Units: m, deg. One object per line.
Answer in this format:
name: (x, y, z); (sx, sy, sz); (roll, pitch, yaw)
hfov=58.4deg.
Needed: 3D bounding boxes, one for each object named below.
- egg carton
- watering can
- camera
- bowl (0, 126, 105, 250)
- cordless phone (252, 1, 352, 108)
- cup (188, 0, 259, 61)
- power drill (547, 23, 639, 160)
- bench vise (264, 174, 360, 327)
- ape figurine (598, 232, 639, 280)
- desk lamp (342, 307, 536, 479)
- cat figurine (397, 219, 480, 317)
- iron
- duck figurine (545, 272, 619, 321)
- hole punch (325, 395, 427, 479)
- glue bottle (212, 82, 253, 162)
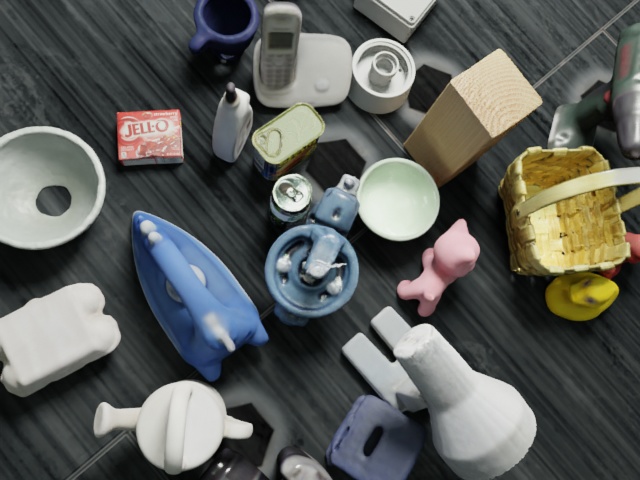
egg carton: (-0.339, 0.124, 0.731); (0.150, 0.069, 0.107); (-29, 83, -13)
watering can: (-0.170, 0.219, 0.670); (0.173, 0.194, 0.101); (-15, 80, -11)
camera: (-0.075, 0.314, 0.711); (0.137, 0.100, 0.143); (41, 75, 2)
bowl: (-0.366, -0.062, 0.766); (0.167, 0.074, 0.167); (2, 77, -8)
cordless phone: (-0.021, -0.263, 0.804); (0.148, 0.185, 0.094); (-6, 78, -9)
cup: (-0.144, -0.297, 0.840); (0.091, 0.095, 0.118); (41, 75, 2)
power drill: (0.424, -0.189, 0.840); (0.075, 0.208, 0.230); (19, 76, -3)
bench vise: (-0.005, 0.001, 0.730); (0.121, 0.219, 0.207); (7, 77, -6)
ape figurine: (0.457, 0.017, 0.859); (0.078, 0.092, 0.076); (-9, 79, -10)
desk lamp: (0.139, 0.181, 0.714); (0.118, 0.213, 0.203); (-42, 86, -14)
cat figurine: (0.175, 0.039, 0.800); (0.067, 0.117, 0.128); (36, 75, 1)
iron: (-0.176, 0.051, 0.734); (0.119, 0.141, 0.258); (-36, 85, -14)
duck figurine: (0.397, 0.077, 0.841); (0.104, 0.086, 0.077); (-6, 78, -9)
hole punch: (0.071, 0.269, 0.748); (0.101, 0.091, 0.109); (33, 75, 0)
glue bottle: (-0.118, -0.169, 0.775); (0.037, 0.173, 0.078); (24, 75, -2)
